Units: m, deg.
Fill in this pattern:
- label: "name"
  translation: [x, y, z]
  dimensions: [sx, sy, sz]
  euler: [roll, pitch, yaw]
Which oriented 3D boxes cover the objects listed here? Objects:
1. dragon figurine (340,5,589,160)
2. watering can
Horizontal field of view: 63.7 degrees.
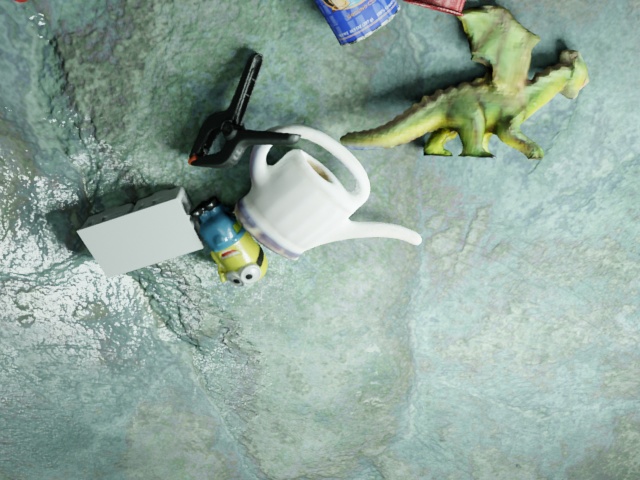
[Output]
- label: "dragon figurine"
  translation: [0.245, -0.248, 0.829]
  dimensions: [0.410, 0.123, 0.240]
  euler: [3, 102, -8]
- label: "watering can"
  translation: [0.003, -0.045, 0.902]
  dimensions: [0.222, 0.106, 0.344]
  euler: [-41, 114, 19]
